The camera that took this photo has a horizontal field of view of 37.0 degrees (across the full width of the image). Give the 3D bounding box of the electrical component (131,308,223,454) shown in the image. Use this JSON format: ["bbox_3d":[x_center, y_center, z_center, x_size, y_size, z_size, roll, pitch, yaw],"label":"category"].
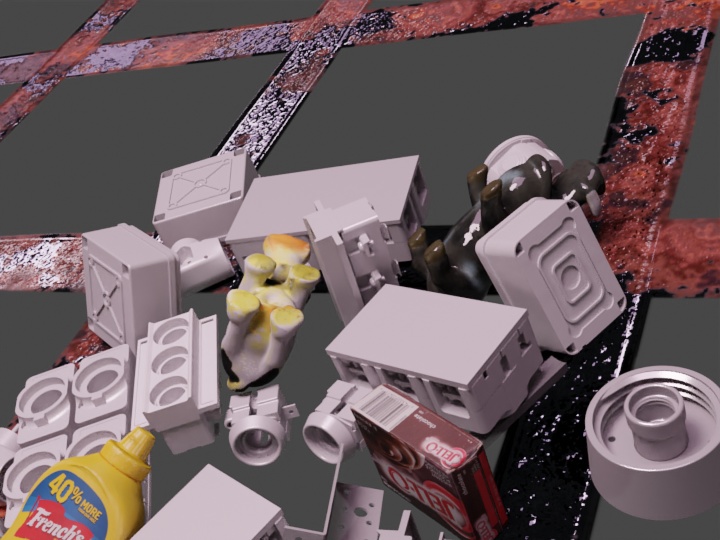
[{"bbox_3d":[-0.160,0.101,0.969,0.079,0.063,0.121,-18,36,5],"label":"electrical component"}]

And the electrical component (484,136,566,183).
[{"bbox_3d":[0.158,-0.084,1.029,0.080,0.080,0.051,-29,42,-10],"label":"electrical component"}]

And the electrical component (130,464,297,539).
[{"bbox_3d":[-0.126,0.229,0.787,0.089,0.061,0.150,20,53,42],"label":"electrical component"}]

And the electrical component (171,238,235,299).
[{"bbox_3d":[-0.179,-0.008,1.136,0.077,0.043,0.079,-24,36,-3],"label":"electrical component"}]

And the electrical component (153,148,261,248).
[{"bbox_3d":[-0.169,-0.076,1.207,0.109,0.056,0.108,-16,36,9],"label":"electrical component"}]

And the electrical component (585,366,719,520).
[{"bbox_3d":[0.212,0.115,0.760,0.108,0.060,0.108,-14,36,10],"label":"electrical component"}]

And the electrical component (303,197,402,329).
[{"bbox_3d":[0.000,0.000,0.966,0.063,0.121,0.078,-22,36,-5],"label":"electrical component"}]

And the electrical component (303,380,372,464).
[{"bbox_3d":[-0.014,0.125,0.878,0.066,0.048,0.055,11,40,37],"label":"electrical component"}]

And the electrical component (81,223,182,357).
[{"bbox_3d":[-0.225,0.022,1.059,0.056,0.108,0.109,-15,28,-35],"label":"electrical component"}]

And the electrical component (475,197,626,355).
[{"bbox_3d":[0.156,0.004,0.883,0.078,0.113,0.057,-38,20,-21],"label":"electrical component"}]

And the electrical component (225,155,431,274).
[{"bbox_3d":[-0.029,-0.050,1.097,0.186,0.060,0.105,-6,39,21],"label":"electrical component"}]

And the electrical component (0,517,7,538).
[{"bbox_3d":[-0.311,0.222,0.879,0.044,0.077,0.079,-35,38,-17],"label":"electrical component"}]

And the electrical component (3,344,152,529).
[{"bbox_3d":[-0.245,0.154,0.948,0.105,0.060,0.186,-20,36,3],"label":"electrical component"}]

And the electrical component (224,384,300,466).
[{"bbox_3d":[-0.085,0.132,0.907,0.066,0.048,0.055,-16,29,9],"label":"electrical component"}]

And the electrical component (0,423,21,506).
[{"bbox_3d":[-0.329,0.171,0.983,0.077,0.043,0.079,4,43,32],"label":"electrical component"}]

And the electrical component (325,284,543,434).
[{"bbox_3d":[0.062,0.072,0.881,0.150,0.061,0.089,10,45,43],"label":"electrical component"}]

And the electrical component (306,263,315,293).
[{"bbox_3d":[-0.081,0.019,1.050,0.081,0.043,0.043,-36,38,-19],"label":"electrical component"}]

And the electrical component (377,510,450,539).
[{"bbox_3d":[0.041,0.211,0.741,0.064,0.042,0.081,-3,41,22],"label":"electrical component"}]
